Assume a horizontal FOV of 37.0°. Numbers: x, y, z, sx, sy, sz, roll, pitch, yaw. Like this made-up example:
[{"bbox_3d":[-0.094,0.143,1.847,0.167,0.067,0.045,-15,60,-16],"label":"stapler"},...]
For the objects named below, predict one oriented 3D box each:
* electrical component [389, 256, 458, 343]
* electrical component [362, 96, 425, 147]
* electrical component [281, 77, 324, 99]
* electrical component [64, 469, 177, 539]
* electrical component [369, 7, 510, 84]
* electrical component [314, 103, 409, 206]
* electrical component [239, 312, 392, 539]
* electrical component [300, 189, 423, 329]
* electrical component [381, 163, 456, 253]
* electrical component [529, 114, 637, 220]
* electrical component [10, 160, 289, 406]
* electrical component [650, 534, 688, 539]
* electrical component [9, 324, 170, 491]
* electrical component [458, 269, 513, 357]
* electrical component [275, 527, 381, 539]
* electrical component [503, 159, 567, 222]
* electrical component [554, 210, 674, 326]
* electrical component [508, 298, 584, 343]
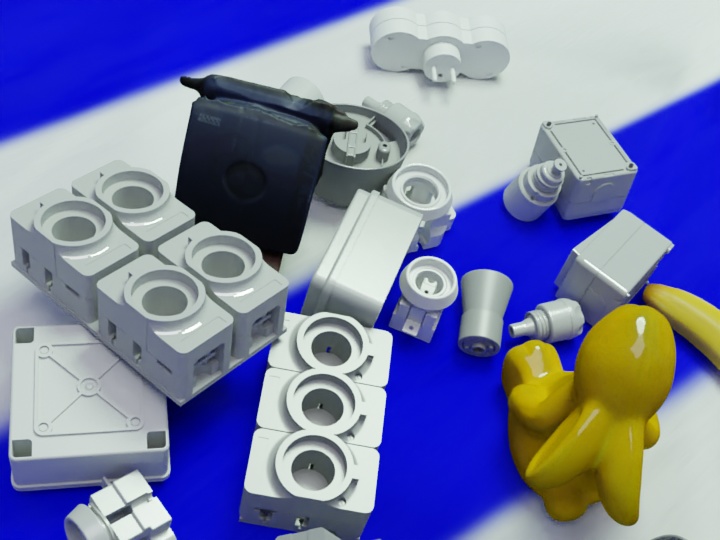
[{"bbox_3d":[0.052,0.022,0.876,0.048,0.055,0.066,22,53,4],"label":"electrical component"},{"bbox_3d":[0.028,-0.141,1.001,0.061,0.035,0.035,37,56,18],"label":"electrical component"},{"bbox_3d":[-0.071,-0.134,0.969,0.043,0.043,0.081,30,55,10],"label":"electrical component"},{"bbox_3d":[-0.165,0.173,0.728,0.055,0.048,0.066,-25,63,-35],"label":"electrical component"},{"bbox_3d":[0.079,-0.209,1.050,0.138,0.052,0.073,3,54,-10],"label":"electrical component"},{"bbox_3d":[-0.009,-0.106,0.949,0.099,0.064,0.099,6,54,-8],"label":"electrical component"},{"bbox_3d":[-0.030,0.111,0.790,0.089,0.061,0.150,11,53,-4],"label":"electrical component"},{"bbox_3d":[0.000,0.000,0.866,0.057,0.078,0.113,24,54,2],"label":"electrical component"},{"bbox_3d":[0.047,-0.054,0.928,0.078,0.057,0.058,-13,59,-20],"label":"electrical component"},{"bbox_3d":[0.201,-0.097,0.993,0.062,0.061,0.096,-10,49,-18],"label":"electrical component"},{"bbox_3d":[-0.154,-0.001,0.781,0.186,0.060,0.105,34,47,24],"label":"electrical component"},{"bbox_3d":[0.213,0.232,0.735,0.064,0.099,0.099,20,53,-5],"label":"electrical component"},{"bbox_3d":[-0.193,0.096,0.770,0.109,0.056,0.108,-2,55,-13],"label":"electrical component"},{"bbox_3d":[0.101,0.038,0.884,0.044,0.044,0.065,13,58,-2],"label":"electrical component"},{"bbox_3d":[-0.028,0.234,0.693,0.079,0.063,0.121,-18,49,26],"label":"electrical component"},{"bbox_3d":[0.159,-0.074,0.957,0.040,0.078,0.040,9,62,-18],"label":"electrical component"},{"bbox_3d":[0.219,-0.005,0.926,0.061,0.061,0.096,39,56,16],"label":"electrical component"},{"bbox_3d":[0.153,0.045,0.894,0.061,0.035,0.035,-12,58,-17],"label":"electrical component"}]
